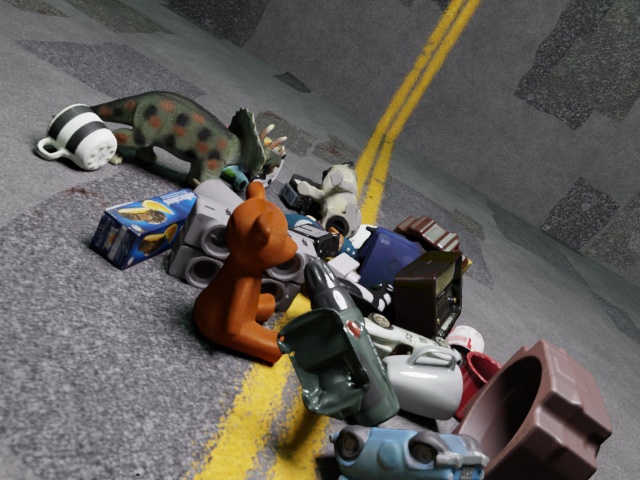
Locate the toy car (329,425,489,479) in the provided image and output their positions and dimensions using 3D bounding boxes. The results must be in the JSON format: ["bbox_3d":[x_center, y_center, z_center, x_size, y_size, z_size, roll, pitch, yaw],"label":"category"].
[{"bbox_3d":[0.088,0.245,0.547,0.109,0.162,0.103,21,67,-41],"label":"toy car"}]

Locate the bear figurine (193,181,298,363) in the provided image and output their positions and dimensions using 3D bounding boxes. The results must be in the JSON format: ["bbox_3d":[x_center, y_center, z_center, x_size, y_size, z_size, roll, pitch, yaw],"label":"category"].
[{"bbox_3d":[-0.075,0.039,0.666,0.132,0.195,0.120,20,21,-29],"label":"bear figurine"}]

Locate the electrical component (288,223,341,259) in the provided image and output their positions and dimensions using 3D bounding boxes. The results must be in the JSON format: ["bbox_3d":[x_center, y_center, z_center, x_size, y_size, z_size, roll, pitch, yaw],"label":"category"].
[{"bbox_3d":[-0.031,0.001,0.956,0.119,0.047,0.075,22,24,34],"label":"electrical component"}]

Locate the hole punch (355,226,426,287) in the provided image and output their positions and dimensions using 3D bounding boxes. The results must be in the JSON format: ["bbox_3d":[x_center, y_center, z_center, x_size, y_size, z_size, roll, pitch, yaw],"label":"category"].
[{"bbox_3d":[0.131,0.049,1.043,0.142,0.115,0.092,25,30,-14],"label":"hole punch"}]

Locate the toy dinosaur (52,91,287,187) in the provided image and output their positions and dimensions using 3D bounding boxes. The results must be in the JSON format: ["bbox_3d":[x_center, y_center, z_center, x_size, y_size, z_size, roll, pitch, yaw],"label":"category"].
[{"bbox_3d":[-0.247,-0.191,0.951,0.404,0.192,0.131,24,20,-21],"label":"toy dinosaur"}]

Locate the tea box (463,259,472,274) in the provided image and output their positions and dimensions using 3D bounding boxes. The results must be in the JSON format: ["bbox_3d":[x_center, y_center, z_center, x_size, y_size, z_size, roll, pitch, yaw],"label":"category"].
[{"bbox_3d":[0.285,0.057,1.279,0.098,0.068,0.169,42,22,24],"label":"tea box"}]

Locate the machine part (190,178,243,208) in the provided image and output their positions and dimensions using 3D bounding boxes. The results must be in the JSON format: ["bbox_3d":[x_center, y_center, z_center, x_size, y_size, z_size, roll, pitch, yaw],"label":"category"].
[{"bbox_3d":[-0.137,-0.025,0.884,0.243,0.079,0.079,40,23,24],"label":"machine part"}]

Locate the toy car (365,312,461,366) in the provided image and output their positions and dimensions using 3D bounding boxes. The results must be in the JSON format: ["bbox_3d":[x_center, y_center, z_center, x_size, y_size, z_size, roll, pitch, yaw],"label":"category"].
[{"bbox_3d":[0.123,0.170,0.807,0.201,0.073,0.056,23,22,-20],"label":"toy car"}]

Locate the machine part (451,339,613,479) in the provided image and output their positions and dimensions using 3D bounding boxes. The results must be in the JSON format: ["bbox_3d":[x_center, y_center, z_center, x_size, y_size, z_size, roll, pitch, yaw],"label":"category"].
[{"bbox_3d":[0.246,0.236,0.652,0.087,0.201,0.201,37,21,5],"label":"machine part"}]

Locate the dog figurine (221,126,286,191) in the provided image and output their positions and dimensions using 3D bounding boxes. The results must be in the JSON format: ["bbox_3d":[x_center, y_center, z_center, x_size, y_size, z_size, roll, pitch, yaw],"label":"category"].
[{"bbox_3d":[-0.205,-0.206,1.161,0.219,0.108,0.191,36,22,18],"label":"dog figurine"}]

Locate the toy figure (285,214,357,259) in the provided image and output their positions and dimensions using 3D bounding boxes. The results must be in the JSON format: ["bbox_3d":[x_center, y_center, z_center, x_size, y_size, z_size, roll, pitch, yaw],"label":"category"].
[{"bbox_3d":[-0.003,-0.001,1.022,0.155,0.064,0.058,22,16,7],"label":"toy figure"}]

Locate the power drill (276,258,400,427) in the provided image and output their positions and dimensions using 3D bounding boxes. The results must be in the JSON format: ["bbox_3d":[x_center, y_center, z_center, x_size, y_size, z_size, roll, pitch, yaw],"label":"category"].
[{"bbox_3d":[0.015,0.120,0.641,0.207,0.086,0.232,48,16,-79],"label":"power drill"}]

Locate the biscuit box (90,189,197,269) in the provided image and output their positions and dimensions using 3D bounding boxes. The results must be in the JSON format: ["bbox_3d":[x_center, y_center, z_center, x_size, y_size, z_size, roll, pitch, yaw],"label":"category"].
[{"bbox_3d":[-0.233,-0.023,0.775,0.059,0.062,0.202,35,22,7],"label":"biscuit box"}]

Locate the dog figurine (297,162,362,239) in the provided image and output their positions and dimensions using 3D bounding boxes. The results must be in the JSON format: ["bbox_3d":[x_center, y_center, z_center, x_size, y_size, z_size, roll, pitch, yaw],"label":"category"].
[{"bbox_3d":[0.049,-0.075,1.128,0.121,0.172,0.190,-5,8,22],"label":"dog figurine"}]

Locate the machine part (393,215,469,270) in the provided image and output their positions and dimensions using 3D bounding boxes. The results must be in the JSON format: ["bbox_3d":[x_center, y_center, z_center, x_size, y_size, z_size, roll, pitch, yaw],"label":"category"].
[{"bbox_3d":[0.225,0.030,1.135,0.179,0.179,0.056,40,60,21],"label":"machine part"}]

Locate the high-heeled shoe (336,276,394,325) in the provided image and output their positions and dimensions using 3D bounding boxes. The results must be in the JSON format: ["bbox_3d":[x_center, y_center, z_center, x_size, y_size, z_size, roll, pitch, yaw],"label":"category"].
[{"bbox_3d":[0.061,0.074,0.870,0.248,0.086,0.145,45,31,-37],"label":"high-heeled shoe"}]

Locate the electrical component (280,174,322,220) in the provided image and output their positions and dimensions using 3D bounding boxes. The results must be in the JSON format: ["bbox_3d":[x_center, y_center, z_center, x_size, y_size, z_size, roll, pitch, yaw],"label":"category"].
[{"bbox_3d":[-0.021,-0.093,1.219,0.134,0.058,0.115,14,25,-37],"label":"electrical component"}]

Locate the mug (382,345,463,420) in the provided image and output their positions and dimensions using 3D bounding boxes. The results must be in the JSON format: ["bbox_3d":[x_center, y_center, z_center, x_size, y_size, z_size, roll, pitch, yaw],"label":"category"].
[{"bbox_3d":[0.137,0.193,0.745,0.107,0.109,0.081,12,31,-11],"label":"mug"}]

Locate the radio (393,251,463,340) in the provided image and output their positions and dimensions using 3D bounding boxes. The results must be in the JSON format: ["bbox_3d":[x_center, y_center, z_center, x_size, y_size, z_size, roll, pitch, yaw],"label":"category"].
[{"bbox_3d":[0.197,0.100,0.949,0.073,0.131,0.229,2,10,27],"label":"radio"}]
